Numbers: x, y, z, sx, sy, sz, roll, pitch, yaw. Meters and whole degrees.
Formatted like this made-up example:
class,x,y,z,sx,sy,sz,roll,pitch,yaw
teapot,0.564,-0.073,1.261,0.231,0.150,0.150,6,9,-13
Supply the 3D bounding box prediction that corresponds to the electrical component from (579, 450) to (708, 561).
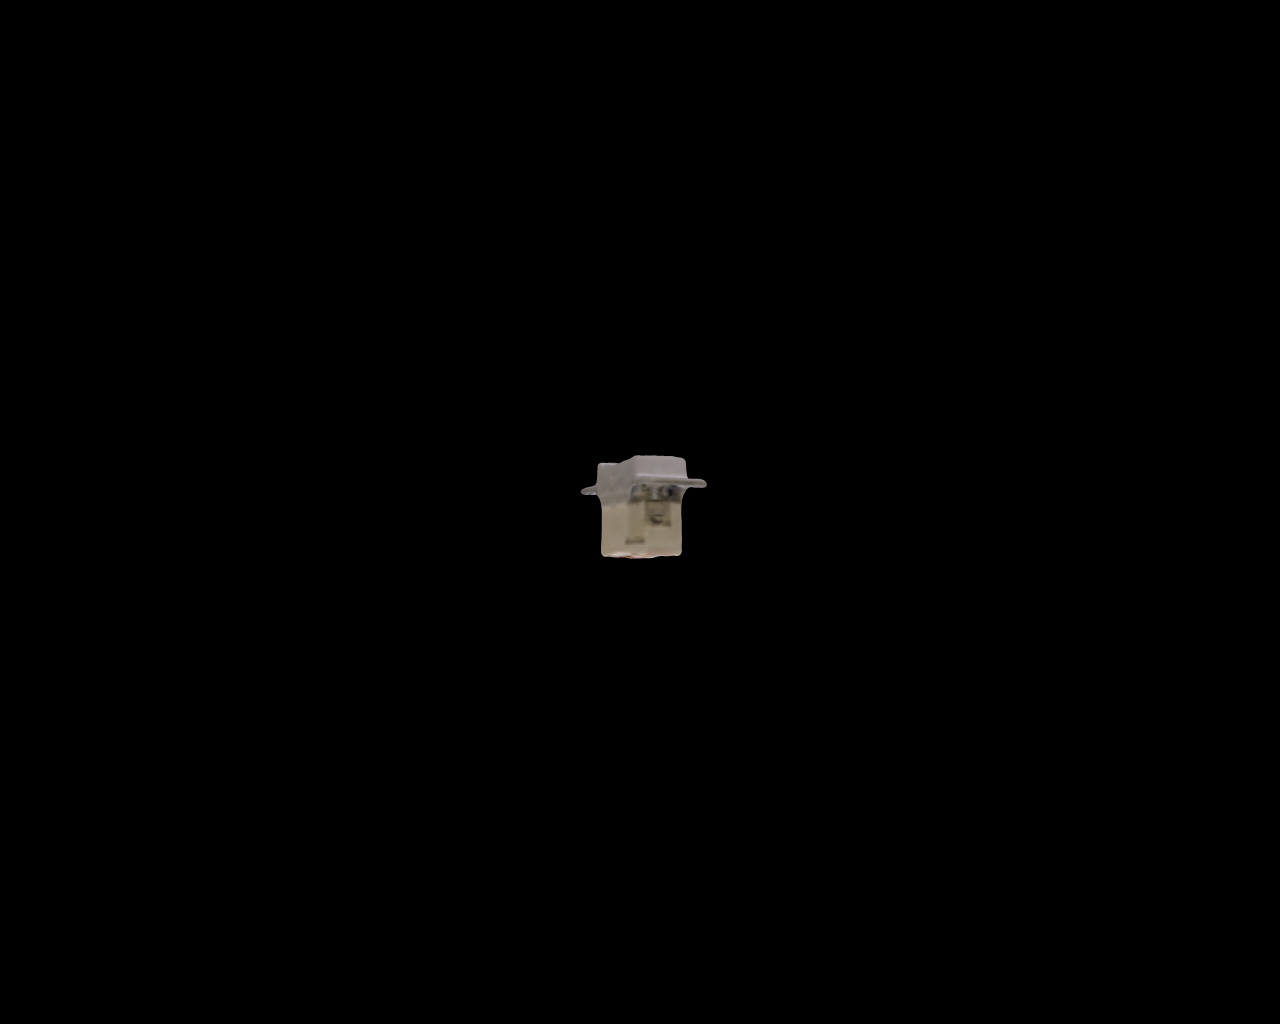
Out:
class,x,y,z,sx,sy,sz,roll,pitch,yaw
electrical component,0.001,-0.003,0.650,0.042,0.063,0.081,3,-5,-32
